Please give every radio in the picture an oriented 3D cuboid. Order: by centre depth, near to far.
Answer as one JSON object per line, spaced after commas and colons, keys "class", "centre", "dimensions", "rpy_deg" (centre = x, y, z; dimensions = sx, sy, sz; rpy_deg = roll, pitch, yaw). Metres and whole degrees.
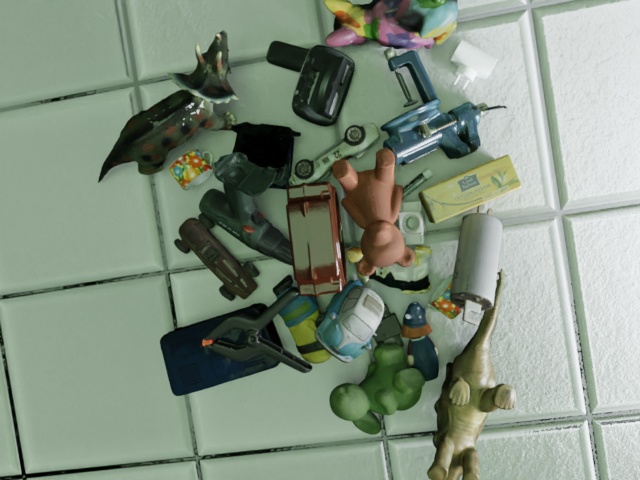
{"class": "radio", "centre": [-0.200, 0.219, 1.089], "dimensions": [0.230, 0.073, 0.131], "rpy_deg": [-18, 89, 5]}

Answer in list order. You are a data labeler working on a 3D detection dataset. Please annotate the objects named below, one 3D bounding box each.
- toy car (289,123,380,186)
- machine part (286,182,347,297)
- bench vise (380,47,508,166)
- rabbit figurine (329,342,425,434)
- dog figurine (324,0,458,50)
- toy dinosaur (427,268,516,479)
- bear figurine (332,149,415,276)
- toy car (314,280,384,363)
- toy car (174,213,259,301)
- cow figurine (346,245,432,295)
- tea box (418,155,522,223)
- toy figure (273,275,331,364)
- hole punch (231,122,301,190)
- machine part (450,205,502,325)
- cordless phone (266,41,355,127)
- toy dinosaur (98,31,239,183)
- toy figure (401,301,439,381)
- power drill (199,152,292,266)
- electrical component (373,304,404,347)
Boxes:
{"class": "toy car", "centre": [0.027, -0.160, 1.046], "dimensions": [0.202, 0.073, 0.056], "rpy_deg": [-34, 88, 6]}
{"class": "machine part", "centre": [-0.002, -0.003, 0.991], "dimensions": [0.087, 0.201, 0.201], "rpy_deg": [-8, 91, 5]}
{"class": "bench vise", "centre": [0.198, -0.255, 1.003], "dimensions": [0.224, 0.129, 0.240], "rpy_deg": [-25, 93, 3]}
{"class": "rabbit figurine", "centre": [0.092, 0.291, 1.025], "dimensions": [0.170, 0.121, 0.158], "rpy_deg": [-13, 135, -20]}
{"class": "dog figurine", "centre": [0.119, -0.406, 0.981], "dimensions": [0.219, 0.192, 0.108], "rpy_deg": [-5, 98, -9]}
{"class": "toy dinosaur", "centre": [0.268, 0.273, 0.971], "dimensions": [0.105, 0.198, 0.471], "rpy_deg": [22, 89, 4]}
{"class": "bear figurine", "centre": [0.098, -0.045, 0.973], "dimensions": [0.120, 0.131, 0.196], "rpy_deg": [-11, 62, 10]}
{"class": "toy car", "centre": [0.071, 0.143, 1.008], "dimensions": [0.109, 0.103, 0.162], "rpy_deg": [44, 53, -12]}
{"class": "toy car", "centre": [-0.211, 0.037, 1.094], "dimensions": [0.089, 0.053, 0.202], "rpy_deg": [-43, 86, 3]}
{"class": "cow figurine", "centre": [0.134, 0.057, 1.048], "dimensions": [0.167, 0.068, 0.098], "rpy_deg": [1, 98, 8]}
{"class": "tea box", "centre": [0.277, -0.093, 1.009], "dimensions": [0.170, 0.098, 0.068], "rpy_deg": [-24, 90, 5]}
{"class": "toy figure", "centre": [-0.032, 0.159, 1.063], "dimensions": [0.089, 0.082, 0.180], "rpy_deg": [-34, 96, 26]}
{"class": "hole punch", "centre": [-0.110, -0.164, 1.066], "dimensions": [0.142, 0.092, 0.116], "rpy_deg": [5, 63, 9]}
{"class": "machine part", "centre": [0.287, 0.039, 0.986], "dimensions": [0.079, 0.079, 0.243], "rpy_deg": [14, 64, 6]}
{"class": "cordless phone", "centre": [-0.037, -0.315, 1.056], "dimensions": [0.184, 0.088, 0.146], "rpy_deg": [21, 95, 17]}
{"class": "toy dinosaur", "centre": [-0.298, -0.218, 1.024], "dimensions": [0.405, 0.192, 0.131], "rpy_deg": [-37, 86, 5]}
{"class": "toy figure", "centre": [0.192, 0.196, 1.048], "dimensions": [0.058, 0.064, 0.154], "rpy_deg": [-14, 88, 36]}
{"class": "power drill", "centre": [-0.125, -0.058, 1.018], "dimensions": [0.232, 0.207, 0.086], "rpy_deg": [29, 64, 12]}
{"class": "electrical component", "centre": [0.129, 0.176, 1.073], "dimensions": [0.063, 0.021, 0.094], "rpy_deg": [-22, 90, 7]}
